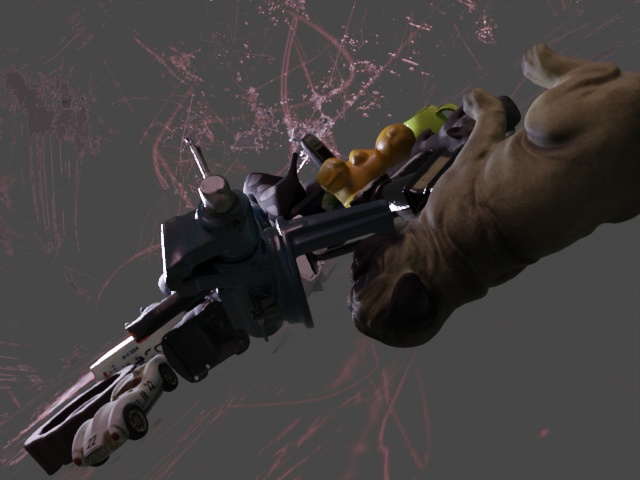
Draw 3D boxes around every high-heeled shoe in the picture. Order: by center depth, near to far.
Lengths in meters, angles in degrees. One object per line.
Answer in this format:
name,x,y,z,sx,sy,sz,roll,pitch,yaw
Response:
high-heeled shoe,-0.087,-0.056,0.950,0.249,0.086,0.145,145,136,-60

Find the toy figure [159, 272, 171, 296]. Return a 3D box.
toy figure,-0.213,0.056,0.893,0.154,0.057,0.064,-24,-7,41

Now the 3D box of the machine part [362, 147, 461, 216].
machine part,0.099,-0.057,0.575,0.084,0.039,0.139,-53,18,-24

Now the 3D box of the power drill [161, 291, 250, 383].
power drill,-0.148,0.121,0.750,0.232,0.086,0.207,-33,0,5

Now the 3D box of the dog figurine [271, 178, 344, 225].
dog figurine,-0.047,-0.015,0.999,0.191,0.108,0.219,-26,17,39

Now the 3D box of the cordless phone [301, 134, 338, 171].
cordless phone,0.042,-0.150,1.105,0.089,0.184,0.146,-35,7,41

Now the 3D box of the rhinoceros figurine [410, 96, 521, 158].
rhinoceros figurine,0.213,-0.156,0.813,0.190,0.073,0.112,-28,10,45

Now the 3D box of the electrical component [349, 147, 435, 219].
electrical component,0.112,-0.073,0.811,0.115,0.058,0.134,-39,8,-33

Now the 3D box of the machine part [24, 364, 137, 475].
machine part,-0.335,0.258,0.788,0.179,0.056,0.179,-34,8,5

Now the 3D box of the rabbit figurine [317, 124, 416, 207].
rabbit figurine,0.108,-0.125,0.935,0.162,0.122,0.173,-10,-36,-55

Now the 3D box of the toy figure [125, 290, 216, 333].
toy figure,-0.265,0.139,1.004,0.180,0.082,0.089,-27,8,-16

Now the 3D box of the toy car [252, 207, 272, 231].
toy car,-0.141,0.004,0.793,0.162,0.109,0.103,-20,-10,-9

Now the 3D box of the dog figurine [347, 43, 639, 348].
dog figurine,0.114,-0.006,0.330,0.190,0.121,0.172,-53,9,-16

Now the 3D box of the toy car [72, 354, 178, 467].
toy car,-0.237,0.206,0.667,0.073,0.056,0.202,-35,7,8

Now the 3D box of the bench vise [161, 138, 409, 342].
bench vise,-0.024,0.005,0.532,0.241,0.223,0.129,-15,38,-4

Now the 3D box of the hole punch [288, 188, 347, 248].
hole punch,-0.002,-0.003,0.852,0.142,0.092,0.115,-50,-13,-52
